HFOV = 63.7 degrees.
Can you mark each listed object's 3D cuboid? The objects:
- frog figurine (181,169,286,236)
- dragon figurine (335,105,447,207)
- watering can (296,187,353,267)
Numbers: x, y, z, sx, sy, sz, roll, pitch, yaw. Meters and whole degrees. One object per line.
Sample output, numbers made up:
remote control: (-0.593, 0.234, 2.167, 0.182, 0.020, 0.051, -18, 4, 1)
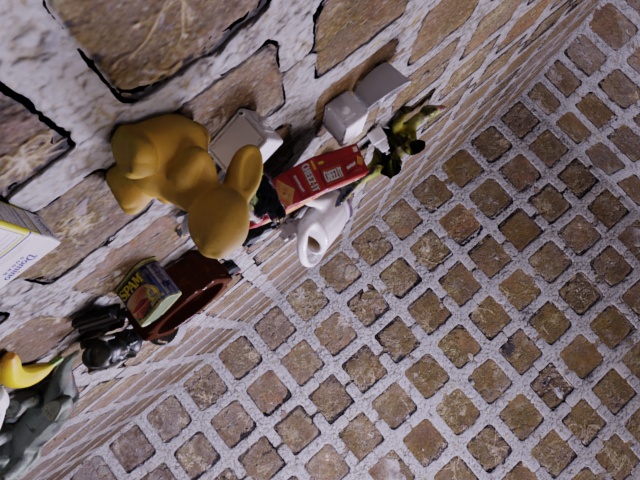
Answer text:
frog figurine: (-0.156, -0.064, 0.854, 0.159, 0.121, 0.139, -5, -162, 25)
dragon figurine: (0.191, -0.244, 1.440, 0.409, 0.122, 0.244, -42, 180, 7)
watering can: (0.004, -0.071, 1.402, 0.229, 0.104, 0.339, -53, 156, -33)
